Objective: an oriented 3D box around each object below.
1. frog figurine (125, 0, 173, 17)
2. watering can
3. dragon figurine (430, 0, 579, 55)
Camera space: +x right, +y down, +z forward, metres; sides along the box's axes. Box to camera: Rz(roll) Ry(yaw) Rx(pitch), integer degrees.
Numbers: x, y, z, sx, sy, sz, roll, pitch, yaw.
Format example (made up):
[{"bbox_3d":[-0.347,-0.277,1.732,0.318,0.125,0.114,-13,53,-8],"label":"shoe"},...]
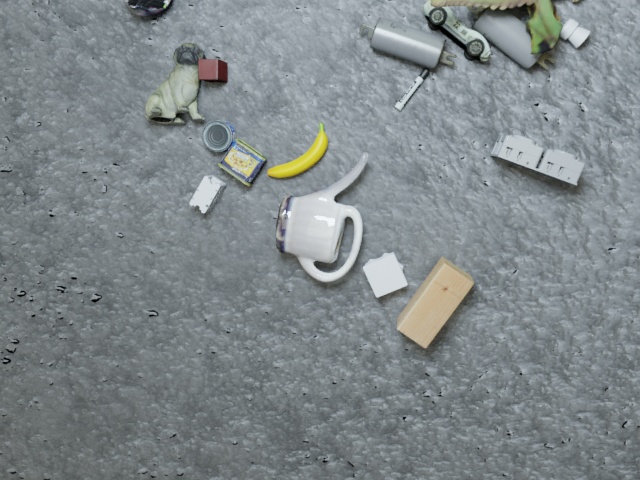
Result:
[{"bbox_3d":[-0.449,-0.653,1.317,0.135,0.122,0.162,-51,53,20],"label":"frog figurine"},{"bbox_3d":[0.004,-0.066,1.310,0.224,0.105,0.345,11,100,8],"label":"watering can"},{"bbox_3d":[0.445,-0.521,1.133,0.414,0.121,0.243,-37,90,-16],"label":"dragon figurine"}]
